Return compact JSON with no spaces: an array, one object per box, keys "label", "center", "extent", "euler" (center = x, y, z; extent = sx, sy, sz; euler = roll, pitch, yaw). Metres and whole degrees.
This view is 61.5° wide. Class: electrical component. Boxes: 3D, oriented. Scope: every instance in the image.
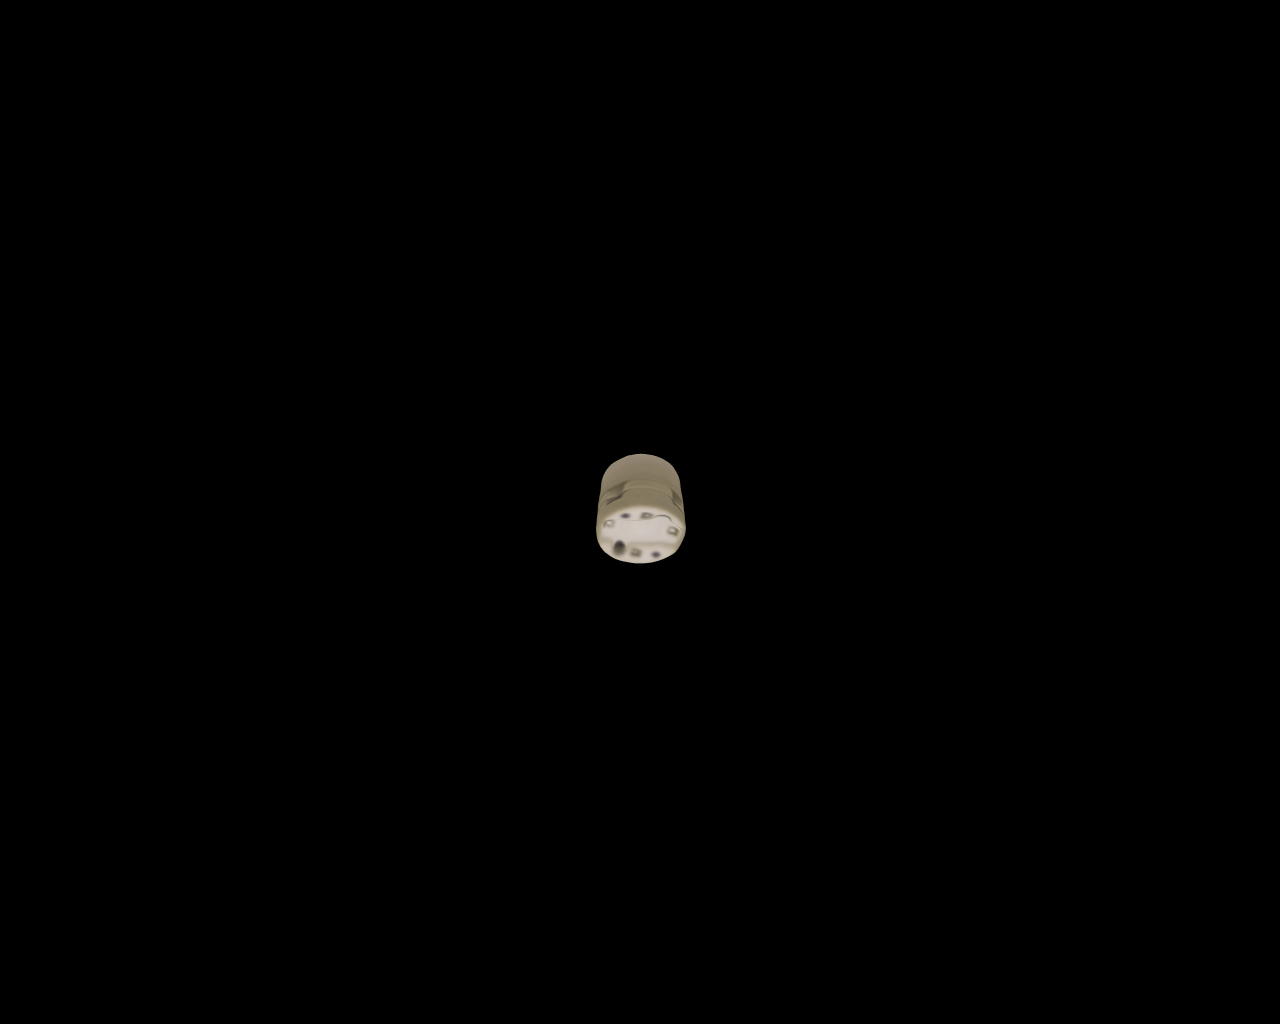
[{"label":"electrical component","center":[0.001,-0.003,0.650],"extent":[0.055,0.047,0.055],"euler":[0,-43,0]}]
